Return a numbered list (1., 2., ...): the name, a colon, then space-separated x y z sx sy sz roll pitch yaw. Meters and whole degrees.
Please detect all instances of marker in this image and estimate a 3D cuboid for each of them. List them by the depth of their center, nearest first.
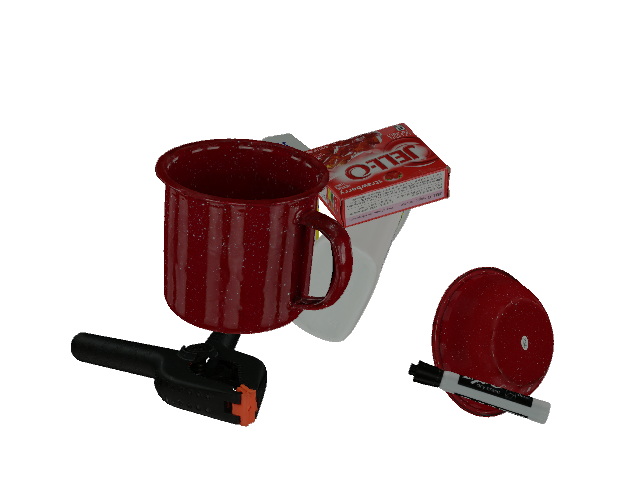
1. marker: 0.133 0.127 0.901 0.121 0.020 0.020 18 2 6

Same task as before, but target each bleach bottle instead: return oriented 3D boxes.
1. bleach bottle: 0.042 -0.001 1.037 0.068 0.103 0.250 28 26 4

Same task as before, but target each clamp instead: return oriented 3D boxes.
1. clamp: -0.099 0.106 0.921 0.164 0.036 0.210 -9 17 -36

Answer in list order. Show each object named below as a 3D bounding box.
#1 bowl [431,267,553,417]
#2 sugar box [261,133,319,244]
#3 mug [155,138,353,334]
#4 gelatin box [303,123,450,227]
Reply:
1. bowl: 0.195 0.107 1.128 0.161 0.162 0.055 0 -3 -35
2. sugar box: -0.036 -0.030 1.271 0.048 0.176 0.093 -13 26 -19
3. mug: -0.034 0.001 0.579 0.117 0.081 0.093 18 28 26
4. gelatin box: 0.041 -0.050 0.788 0.089 0.030 0.073 -17 38 -16
